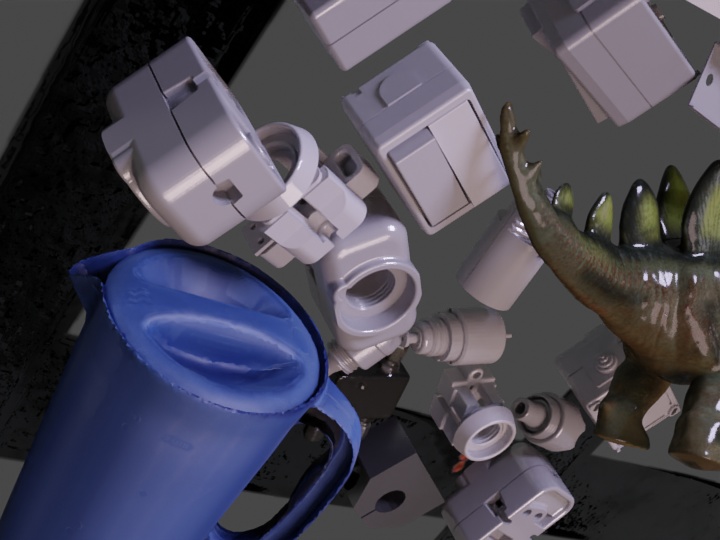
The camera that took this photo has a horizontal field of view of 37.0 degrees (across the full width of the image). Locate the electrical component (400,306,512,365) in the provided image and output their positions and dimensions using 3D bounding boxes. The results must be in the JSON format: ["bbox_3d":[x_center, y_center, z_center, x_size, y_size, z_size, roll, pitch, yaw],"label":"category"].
[{"bbox_3d":[0.063,0.045,0.733,0.078,0.040,0.040,-1,129,-28],"label":"electrical component"}]

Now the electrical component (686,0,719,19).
[{"bbox_3d":[0.199,-0.194,0.558,0.078,0.057,0.113,28,118,-2],"label":"electrical component"}]

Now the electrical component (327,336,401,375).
[{"bbox_3d":[-0.005,0.052,0.707,0.061,0.035,0.035,-36,136,9],"label":"electrical component"}]

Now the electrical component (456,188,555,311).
[{"bbox_3d":[0.102,-0.018,0.695,0.043,0.043,0.081,14,121,-36],"label":"electrical component"}]

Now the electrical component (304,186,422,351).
[{"bbox_3d":[0.000,0.000,0.645,0.054,0.059,0.095,-20,135,-11],"label":"electrical component"}]

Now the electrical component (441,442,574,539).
[{"bbox_3d":[0.117,0.189,0.879,0.095,0.059,0.054,-41,136,10],"label":"electrical component"}]

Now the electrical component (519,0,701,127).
[{"bbox_3d":[0.132,-0.132,0.590,0.061,0.061,0.096,-34,138,21],"label":"electrical component"}]

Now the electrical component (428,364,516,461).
[{"bbox_3d":[0.083,0.106,0.788,0.048,0.055,0.066,-4,130,-26],"label":"electrical component"}]

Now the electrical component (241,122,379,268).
[{"bbox_3d":[-0.037,-0.044,0.587,0.078,0.058,0.057,-40,139,10],"label":"electrical component"}]

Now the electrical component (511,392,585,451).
[{"bbox_3d":[0.143,0.115,0.838,0.062,0.043,0.043,26,113,-40],"label":"electrical component"}]

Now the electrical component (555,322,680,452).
[{"bbox_3d":[0.193,0.082,0.822,0.062,0.061,0.096,-35,136,4],"label":"electrical component"}]

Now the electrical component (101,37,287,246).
[{"bbox_3d":[-0.084,-0.060,0.519,0.059,0.095,0.053,-34,136,3],"label":"electrical component"}]

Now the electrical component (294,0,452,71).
[{"bbox_3d":[-0.005,-0.150,0.516,0.066,0.047,0.076,-33,136,3],"label":"electrical component"}]

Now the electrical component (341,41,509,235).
[{"bbox_3d":[0.043,-0.067,0.606,0.062,0.061,0.096,-33,136,3],"label":"electrical component"}]
